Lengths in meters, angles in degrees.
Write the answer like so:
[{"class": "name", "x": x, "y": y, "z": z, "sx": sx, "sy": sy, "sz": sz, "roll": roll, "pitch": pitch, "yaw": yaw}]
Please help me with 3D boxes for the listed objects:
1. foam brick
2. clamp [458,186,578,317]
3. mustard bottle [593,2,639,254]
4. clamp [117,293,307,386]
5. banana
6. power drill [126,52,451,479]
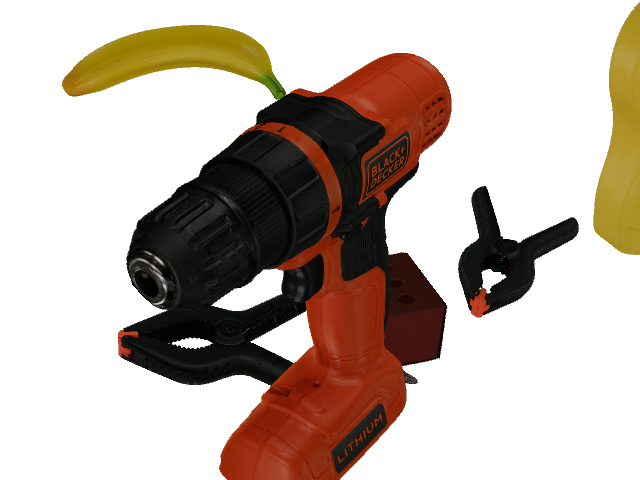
[{"class": "foam brick", "x": 0.055, "y": 0.052, "z": 0.809, "sx": 0.053, "sy": 0.051, "sz": 0.078, "roll": -9, "pitch": 34, "yaw": -18}, {"class": "clamp", "x": 0.187, "y": 0.008, "z": 1.134, "sx": 0.120, "sy": 0.039, "sz": 0.171, "roll": 24, "pitch": 48, "yaw": 26}, {"class": "mustard bottle", "x": 0.214, "y": -0.089, "z": 0.620, "sx": 0.096, "sy": 0.192, "sz": 0.058, "roll": -11, "pitch": 29, "yaw": -15}, {"class": "clamp", "x": -0.076, "y": 0.099, "z": 0.970, "sx": 0.209, "sy": 0.036, "sz": 0.164, "roll": -4, "pitch": 37, "yaw": -13}, {"class": "banana", "x": -0.130, "y": -0.162, "z": 0.957, "sx": 0.197, "sy": 0.069, "sz": 0.037, "roll": -1, "pitch": -33, "yaw": -4}, {"class": "power drill", "x": -0.008, "y": 0.029, "z": 0.463, "sx": 0.057, "sy": 0.188, "sz": 0.184, "roll": 25, "pitch": 41, "yaw": 28}]
